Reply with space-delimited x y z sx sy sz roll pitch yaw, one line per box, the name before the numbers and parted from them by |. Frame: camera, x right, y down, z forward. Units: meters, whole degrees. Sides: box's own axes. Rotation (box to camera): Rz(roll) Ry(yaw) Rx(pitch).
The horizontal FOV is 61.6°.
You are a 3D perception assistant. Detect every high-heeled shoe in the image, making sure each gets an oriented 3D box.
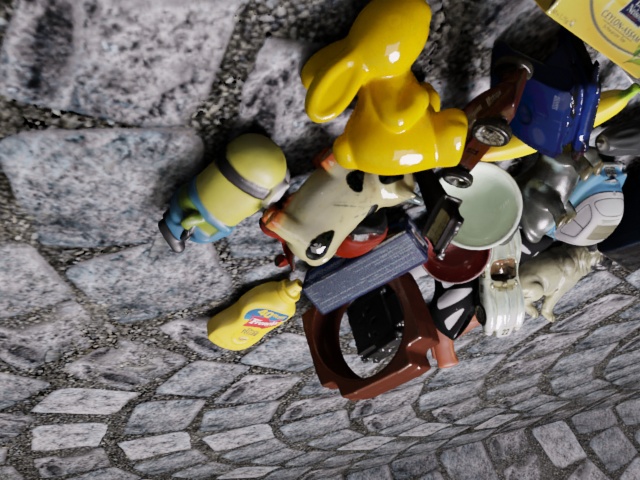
high-heeled shoe | 0.305 0.077 0.932 0.249 0.145 0.086 -19 147 8

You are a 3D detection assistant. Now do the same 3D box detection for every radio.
radio | 0.533 -0.043 0.798 0.073 0.131 0.229 28 154 -14

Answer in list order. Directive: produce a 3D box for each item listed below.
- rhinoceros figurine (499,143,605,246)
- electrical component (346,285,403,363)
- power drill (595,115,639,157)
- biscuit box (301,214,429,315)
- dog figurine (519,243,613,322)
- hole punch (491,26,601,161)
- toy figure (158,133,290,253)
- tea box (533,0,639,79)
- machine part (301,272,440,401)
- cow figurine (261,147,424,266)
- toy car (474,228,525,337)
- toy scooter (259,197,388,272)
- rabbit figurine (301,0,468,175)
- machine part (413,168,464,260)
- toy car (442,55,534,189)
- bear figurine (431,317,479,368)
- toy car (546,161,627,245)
rhinoceros figurine | 0.312 -0.065 0.765 0.073 0.112 0.190 -23 145 -47
electrical component | 0.116 0.149 0.988 0.058 0.115 0.134 10 139 -40
power drill | 0.500 -0.187 0.688 0.232 0.086 0.207 -5 141 -18
biscuit box | 0.066 0.040 0.830 0.203 0.059 0.062 -30 109 25
dog figurine | 0.435 0.042 0.997 0.172 0.121 0.190 13 123 -40
hole punch | 0.248 -0.160 0.598 0.092 0.116 0.142 -11 146 6
toy figure | -0.116 -0.052 0.630 0.180 0.082 0.089 -27 147 21
tea box | 0.264 -0.232 0.508 0.169 0.098 0.068 14 136 -34
machine part | 0.080 0.147 0.890 0.201 0.201 0.087 -33 146 23
cow figurine | 0.037 -0.052 0.649 0.195 0.085 0.127 -47 109 -5
toy car | 0.294 0.060 0.881 0.073 0.201 0.056 -6 -176 -16
toy scooter | -0.002 -0.002 0.755 0.184 0.075 0.135 2 142 -19
rabbit figurine | 0.062 -0.161 0.543 0.162 0.122 0.173 -4 132 0
machine part | 0.146 -0.048 0.690 0.039 0.139 0.084 -2 136 -12
toy car | 0.175 -0.125 0.592 0.053 0.089 0.202 23 170 6
bear figurine | 0.319 0.174 1.105 0.196 0.132 0.120 -11 180 1
toy car | 0.415 -0.046 0.838 0.109 0.103 0.161 -2 146 -22
